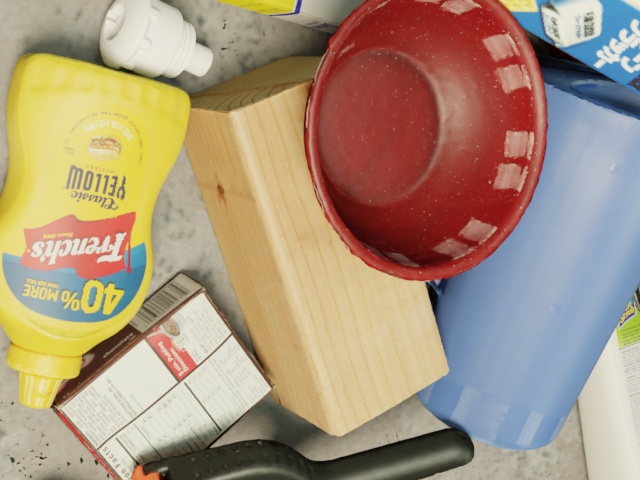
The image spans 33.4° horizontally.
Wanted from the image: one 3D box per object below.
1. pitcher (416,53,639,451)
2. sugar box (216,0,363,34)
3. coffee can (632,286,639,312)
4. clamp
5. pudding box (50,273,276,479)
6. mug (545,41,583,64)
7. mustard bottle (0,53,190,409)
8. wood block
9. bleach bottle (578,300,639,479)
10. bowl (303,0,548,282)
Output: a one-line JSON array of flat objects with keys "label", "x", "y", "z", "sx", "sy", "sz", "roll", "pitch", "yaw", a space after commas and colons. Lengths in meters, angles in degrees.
[{"label": "pitcher", "x": 0.136, "y": 0.007, "z": 0.690, "sx": 0.144, "sy": 0.149, "sz": 0.243, "roll": -1, "pitch": 118, "yaw": -40}, {"label": "sugar box", "x": -0.036, "y": -0.183, "z": 0.627, "sx": 0.175, "sy": 0.048, "sz": 0.093, "roll": 10, "pitch": 93, "yaw": -34}, {"label": "coffee can", "x": 0.304, "y": 0.055, "z": 0.766, "sx": 0.140, "sy": 0.103, "sz": 0.102, "roll": 40, "pitch": 78, "yaw": -31}, {"label": "clamp", "x": -0.023, "y": 0.173, "z": 0.666, "sx": 0.209, "sy": 0.036, "sz": 0.165, "roll": 9, "pitch": 126, "yaw": -29}, {"label": "pudding box", "x": -0.095, "y": 0.090, "z": 0.645, "sx": 0.113, "sy": 0.039, "sz": 0.090, "roll": -40, "pitch": 118, "yaw": -15}, {"label": "mug", "x": 0.208, "y": -0.141, "z": 0.756, "sx": 0.117, "sy": 0.093, "sz": 0.081, "roll": -42, "pitch": 115, "yaw": -52}, {"label": "mustard bottle", "x": -0.138, "y": -0.001, "z": 0.593, "sx": 0.096, "sy": 0.058, "sz": 0.191, "roll": 12, "pitch": 93, "yaw": -30}, {"label": "wood block", "x": -0.005, "y": 0.001, "z": 0.651, "sx": 0.090, "sy": 0.091, "sz": 0.206, "roll": -26, "pitch": 111, "yaw": -24}, {"label": "bleach bottle", "x": 0.240, "y": 0.074, "z": 0.821, "sx": 0.102, "sy": 0.068, "sz": 0.251, "roll": -18, "pitch": 105, "yaw": -29}, {"label": "bowl", "x": 0.048, "y": -0.061, "z": 0.584, "sx": 0.161, "sy": 0.055, "sz": 0.162, "roll": -5, "pitch": 100, "yaw": -31}]
